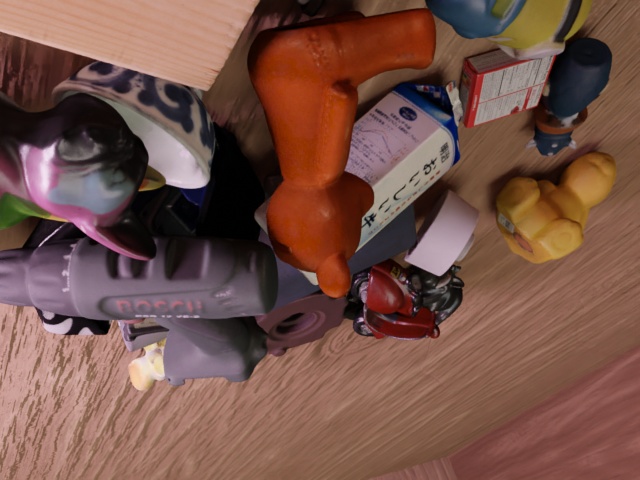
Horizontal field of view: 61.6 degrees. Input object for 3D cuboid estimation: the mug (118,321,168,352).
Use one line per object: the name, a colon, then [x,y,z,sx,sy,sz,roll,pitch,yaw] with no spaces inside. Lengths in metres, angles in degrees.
mug: [-0.188,0.084,0.650,0.107,0.081,0.109,-15,156,-24]

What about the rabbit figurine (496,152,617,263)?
rabbit figurine: [0.348,-0.046,0.762,0.173,0.122,0.162,-45,150,0]

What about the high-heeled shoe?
high-heeled shoe: [-0.220,0.035,0.525,0.249,0.086,0.145,-24,133,37]

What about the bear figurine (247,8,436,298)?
bear figurine: [0.014,-0.067,0.418,0.132,0.120,0.195,-22,115,-23]

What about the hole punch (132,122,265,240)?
hole punch: [-0.111,-0.028,0.507,0.092,0.116,0.142,1,151,20]

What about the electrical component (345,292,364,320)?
electrical component: [0.062,0.111,0.898,0.063,0.021,0.094,-35,147,20]

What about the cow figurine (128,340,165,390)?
cow figurine: [-0.195,0.151,0.757,0.167,0.068,0.098,-39,158,27]

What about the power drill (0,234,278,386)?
power drill: [-0.141,0.060,0.469,0.232,0.086,0.207,-5,143,7]

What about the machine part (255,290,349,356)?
machine part: [-0.041,0.108,0.797,0.179,0.056,0.179,-17,147,-11]

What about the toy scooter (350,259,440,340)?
toy scooter: [0.116,0.098,0.802,0.135,0.075,0.183,14,140,17]

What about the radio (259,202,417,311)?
radio: [-0.001,-0.002,0.641,0.230,0.073,0.131,-24,150,5]

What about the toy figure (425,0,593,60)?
toy figure: [0.147,-0.200,0.427,0.180,0.082,0.089,8,139,-36]

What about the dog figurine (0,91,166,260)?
dog figurine: [-0.220,-0.036,0.361,0.219,0.108,0.191,20,134,-27]

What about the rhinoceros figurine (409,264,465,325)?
rhinoceros figurine: [0.188,0.081,0.885,0.112,0.073,0.190,-30,148,14]

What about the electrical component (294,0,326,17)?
electrical component: [0.008,-0.203,0.364,0.102,0.045,0.078,-38,144,25]

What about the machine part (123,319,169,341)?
machine part: [-0.172,0.039,0.569,0.084,0.039,0.138,-5,112,-26]

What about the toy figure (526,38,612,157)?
toy figure: [0.276,-0.152,0.601,0.058,0.064,0.154,-55,161,-20]
